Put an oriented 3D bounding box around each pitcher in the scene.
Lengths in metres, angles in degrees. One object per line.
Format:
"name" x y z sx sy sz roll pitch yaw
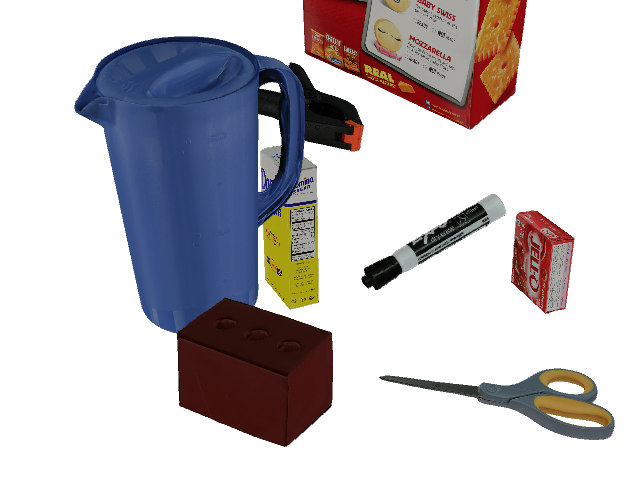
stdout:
"pitcher" -0.103 -0.045 0.917 0.149 0.243 0.144 12 36 19

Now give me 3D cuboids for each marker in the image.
"marker" 0.083 0.002 0.791 0.121 0.020 0.020 -30 7 -12

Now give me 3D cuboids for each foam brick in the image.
"foam brick" -0.038 0.076 0.622 0.078 0.051 0.052 16 28 25

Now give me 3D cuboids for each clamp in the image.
"clamp" -0.029 -0.136 1.096 0.120 0.039 0.172 -21 38 -28

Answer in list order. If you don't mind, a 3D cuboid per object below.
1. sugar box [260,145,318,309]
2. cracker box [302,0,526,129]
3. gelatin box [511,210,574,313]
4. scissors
"sugar box" -0.037 -0.017 1.275 0.048 0.176 0.093 -13 25 -19
"cracker box" 0.067 -0.208 0.762 0.164 0.214 0.072 30 52 29
"gelatin box" 0.237 0.022 1.149 0.030 0.089 0.073 -11 29 -18
"scissors" 0.161 0.128 0.946 0.202 0.016 0.096 16 29 14
